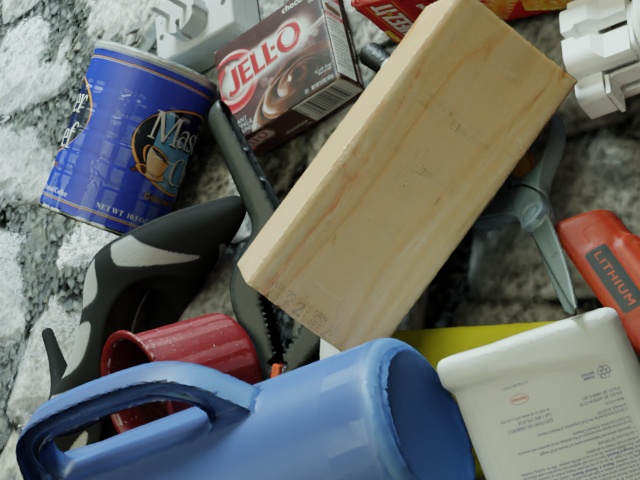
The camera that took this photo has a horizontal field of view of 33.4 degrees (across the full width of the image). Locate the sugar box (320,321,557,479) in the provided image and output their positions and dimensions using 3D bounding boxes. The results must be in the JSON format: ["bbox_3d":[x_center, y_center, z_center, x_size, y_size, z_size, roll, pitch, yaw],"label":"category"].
[{"bbox_3d":[0.077,0.102,0.664,0.177,0.048,0.093,-8,72,35],"label":"sugar box"}]

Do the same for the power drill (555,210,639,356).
[{"bbox_3d":[0.224,-0.032,0.580,0.188,0.057,0.184,-41,57,22],"label":"power drill"}]

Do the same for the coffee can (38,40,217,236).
[{"bbox_3d":[-0.154,-0.076,0.859,0.103,0.102,0.140,19,89,40],"label":"coffee can"}]

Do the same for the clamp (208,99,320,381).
[{"bbox_3d":[-0.005,0.001,0.752,0.165,0.036,0.210,0,84,19],"label":"clamp"}]

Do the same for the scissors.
[{"bbox_3d":[0.114,-0.006,0.627,0.096,0.016,0.201,-43,22,38],"label":"scissors"}]

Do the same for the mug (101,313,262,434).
[{"bbox_3d":[-0.101,0.098,0.750,0.117,0.081,0.093,-1,100,52],"label":"mug"}]

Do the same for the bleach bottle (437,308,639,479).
[{"bbox_3d":[0.147,0.167,0.547,0.103,0.068,0.251,-19,83,11],"label":"bleach bottle"}]

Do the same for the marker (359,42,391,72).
[{"bbox_3d":[0.068,-0.108,0.750,0.121,0.020,0.020,43,104,38],"label":"marker"}]

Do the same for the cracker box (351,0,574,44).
[{"bbox_3d":[0.130,-0.232,0.701,0.214,0.072,0.164,-4,71,37],"label":"cracker box"}]

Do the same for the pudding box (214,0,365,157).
[{"bbox_3d":[-0.026,-0.128,0.816,0.114,0.039,0.090,-27,61,29],"label":"pudding box"}]

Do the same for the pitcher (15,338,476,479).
[{"bbox_3d":[-0.046,0.138,0.600,0.243,0.149,0.145,-27,66,25],"label":"pitcher"}]

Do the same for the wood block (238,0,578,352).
[{"bbox_3d":[0.048,-0.037,0.647,0.206,0.090,0.091,-53,9,0],"label":"wood block"}]
